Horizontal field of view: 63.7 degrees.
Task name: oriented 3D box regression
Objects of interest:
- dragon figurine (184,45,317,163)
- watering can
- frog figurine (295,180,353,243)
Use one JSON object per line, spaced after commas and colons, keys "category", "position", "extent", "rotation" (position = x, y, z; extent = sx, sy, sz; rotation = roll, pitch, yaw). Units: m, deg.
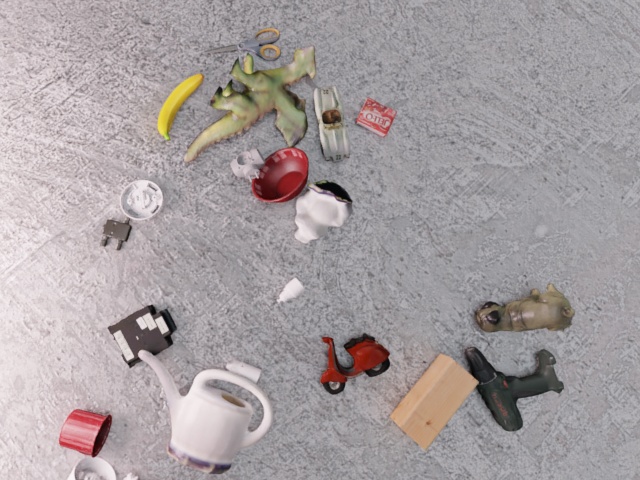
{"category": "dragon figurine", "position": [-0.142, -0.322, 1.297], "extent": [0.242, 0.123, 0.410], "rotation": [29, 90, -12]}
{"category": "watering can", "position": [-0.283, 0.398, 1.184], "extent": [0.347, 0.103, 0.226], "rotation": [23, 83, -8]}
{"category": "frog figurine", "position": [0.004, -0.065, 1.292], "extent": [0.137, 0.125, 0.156], "rotation": [16, 119, -13]}
